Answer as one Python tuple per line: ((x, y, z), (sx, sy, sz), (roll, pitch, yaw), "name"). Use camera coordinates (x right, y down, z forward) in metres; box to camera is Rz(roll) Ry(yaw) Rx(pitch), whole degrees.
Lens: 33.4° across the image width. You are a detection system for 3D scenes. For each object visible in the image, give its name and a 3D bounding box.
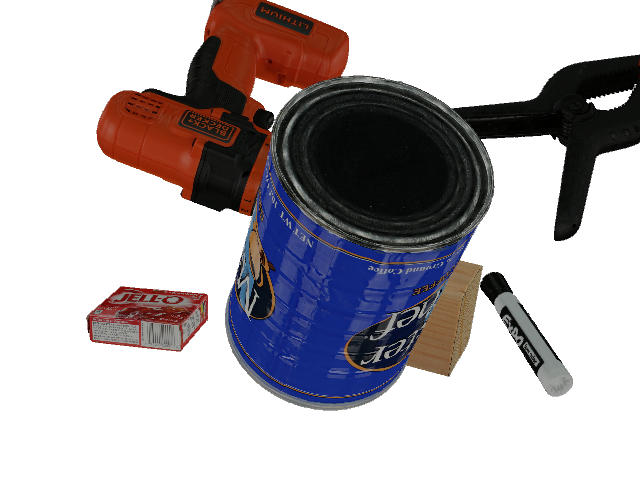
((0.047, 0.056, 1.076), (0.206, 0.091, 0.090), (14, 24, 17), "wood block")
((0.014, 0.005, 0.523), (0.102, 0.103, 0.140), (0, -37, -15), "coffee can")
((-0.154, 0.069, 0.960), (0.089, 0.030, 0.073), (5, 19, 13), "gelatin box")
((0.137, 0.060, 0.725), (0.020, 0.020, 0.121), (0, 33, -17), "marker")
((0.202, -0.086, 0.839), (0.209, 0.036, 0.165), (-26, 51, -19), "clamp")
((-0.036, -0.088, 0.724), (0.184, 0.057, 0.187), (22, 41, -1), "power drill")
